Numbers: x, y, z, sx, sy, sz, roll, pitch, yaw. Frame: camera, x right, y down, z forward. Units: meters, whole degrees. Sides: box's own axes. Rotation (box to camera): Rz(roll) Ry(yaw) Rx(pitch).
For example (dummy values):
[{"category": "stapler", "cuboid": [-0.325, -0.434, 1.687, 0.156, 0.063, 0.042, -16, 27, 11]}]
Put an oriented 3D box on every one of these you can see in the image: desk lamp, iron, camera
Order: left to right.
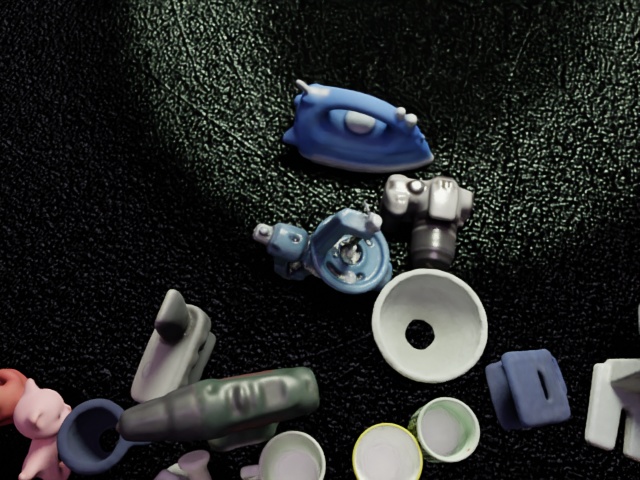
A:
[{"category": "iron", "cuboid": [0.073, -0.193, 0.938, 0.258, 0.141, 0.119, 12, 68, 3]}, {"category": "camera", "cuboid": [0.165, -0.027, 0.896, 0.143, 0.101, 0.137, 9, 68, 2]}, {"category": "desk lamp", "cuboid": [0.463, 0.182, 0.763, 0.118, 0.213, 0.203, 17, 68, 5]}]

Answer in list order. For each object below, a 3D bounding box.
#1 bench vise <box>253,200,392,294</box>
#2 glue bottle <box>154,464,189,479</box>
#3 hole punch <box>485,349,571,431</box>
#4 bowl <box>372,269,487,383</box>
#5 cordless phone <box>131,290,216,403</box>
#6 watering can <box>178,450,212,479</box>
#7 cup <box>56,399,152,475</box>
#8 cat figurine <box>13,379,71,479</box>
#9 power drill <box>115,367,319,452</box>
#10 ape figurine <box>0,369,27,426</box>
[{"category": "bench vise", "cuboid": [0.008, 0.014, 0.809, 0.207, 0.220, 0.121, -3, 68, -4]}, {"category": "glue bottle", "cuboid": [-0.193, 0.314, 0.703, 0.037, 0.173, 0.078, 25, 69, 8]}, {"category": "hole punch", "cuboid": [0.300, 0.208, 0.812, 0.101, 0.091, 0.108, -9, 68, -6]}, {"category": "bowl", "cuboid": [0.156, 0.131, 0.846, 0.167, 0.075, 0.167, 1, 68, -2]}, {"category": "cordless phone", "cuboid": [-0.209, 0.145, 0.765, 0.094, 0.185, 0.147, 14, 68, 4]}, {"category": "watering can", "cuboid": [-0.139, 0.346, 0.681, 0.101, 0.194, 0.172, -31, 72, -14]}, {"category": "cup", "cuboid": [-0.274, 0.264, 0.762, 0.117, 0.095, 0.091, 2, 68, -2]}, {"category": "cat figurine", "cuboid": [-0.366, 0.252, 0.750, 0.067, 0.118, 0.128, 5, 68, 0]}, {"category": "power drill", "cuboid": [-0.116, 0.220, 0.725, 0.230, 0.208, 0.075, -13, 69, -7]}, {"category": "ape figurine", "cuboid": [-0.434, 0.215, 0.777, 0.076, 0.092, 0.078, 25, 69, 8]}]
